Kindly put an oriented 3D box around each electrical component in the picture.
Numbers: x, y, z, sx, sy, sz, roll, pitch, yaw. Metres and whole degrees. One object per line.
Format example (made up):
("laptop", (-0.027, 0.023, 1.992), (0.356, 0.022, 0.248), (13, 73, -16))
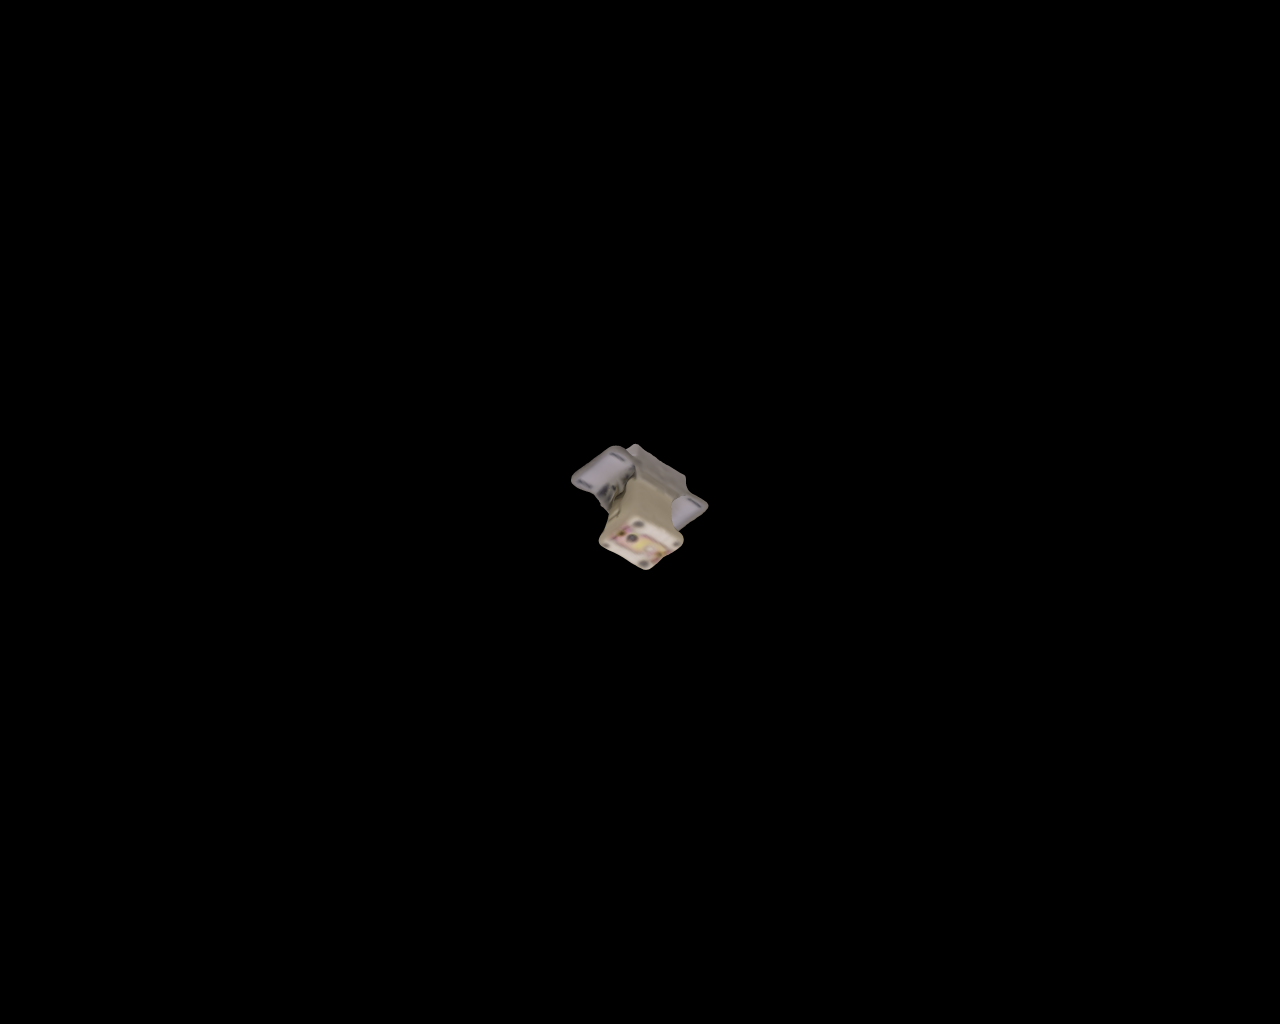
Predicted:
("electrical component", (0.001, -0.003, 0.650), (0.081, 0.064, 0.042), (31, -50, -30))
